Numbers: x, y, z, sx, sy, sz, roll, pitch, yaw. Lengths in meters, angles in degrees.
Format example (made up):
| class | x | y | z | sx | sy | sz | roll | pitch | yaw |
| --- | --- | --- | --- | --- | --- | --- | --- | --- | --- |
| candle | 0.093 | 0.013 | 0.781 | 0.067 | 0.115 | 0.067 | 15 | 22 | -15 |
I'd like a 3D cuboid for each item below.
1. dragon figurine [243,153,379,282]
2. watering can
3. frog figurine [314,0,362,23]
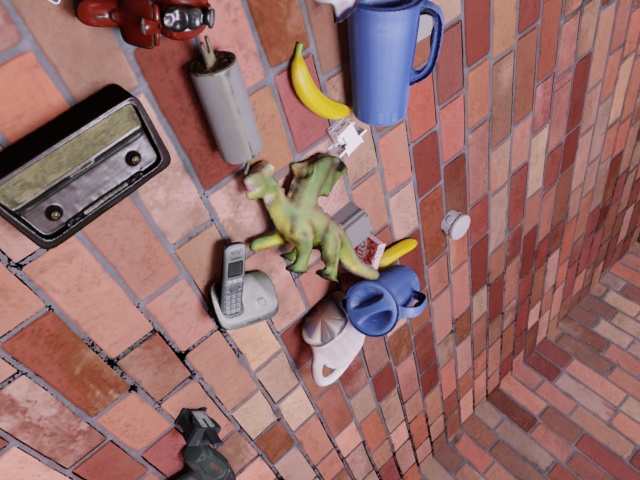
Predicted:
| class | x | y | z | sx | sy | sz | roll | pitch | yaw |
| --- | --- | --- | --- | --- | --- | --- | --- | --- | --- |
| dragon figurine | 0.003 | -0.053 | 1.051 | 0.408 | 0.242 | 0.123 | 13 | 6 | -40 |
| watering can | 0.072 | 0.209 | 1.339 | 0.104 | 0.353 | 0.220 | 17 | -28 | 36 |
| frog figurine | 0.019 | -0.440 | 0.792 | 0.136 | 0.125 | 0.157 | -15 | -33 | 33 |
